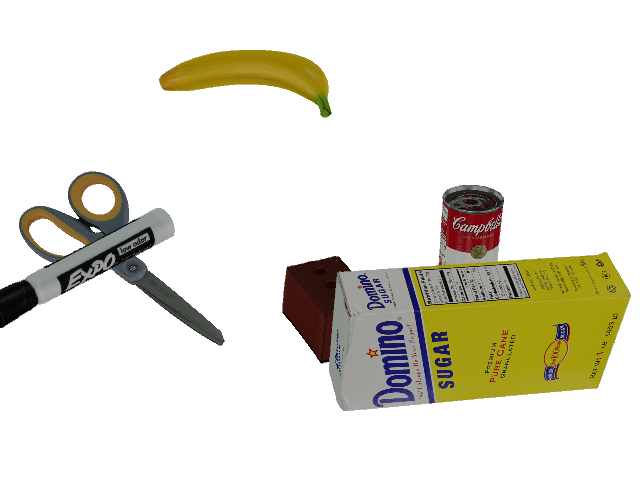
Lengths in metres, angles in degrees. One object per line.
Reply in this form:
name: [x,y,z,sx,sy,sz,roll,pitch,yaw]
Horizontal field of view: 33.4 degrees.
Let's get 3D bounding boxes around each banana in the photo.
banana: [-0.072,-0.174,1.125,0.198,0.037,0.069,10,44,19]

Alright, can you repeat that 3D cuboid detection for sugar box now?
sugar box: [0.096,0.059,0.674,0.176,0.093,0.048,-6,43,-10]

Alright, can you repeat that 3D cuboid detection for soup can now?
soup can: [0.169,-0.003,1.206,0.068,0.102,0.068,0,28,0]

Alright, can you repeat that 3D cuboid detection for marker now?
marker: [-0.132,0.014,0.585,0.120,0.020,0.020,-31,19,-36]

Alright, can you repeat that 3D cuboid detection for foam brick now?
foam brick: [0.008,0.057,0.906,0.052,0.051,0.078,-13,36,-25]

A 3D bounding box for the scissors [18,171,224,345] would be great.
scissors: [-0.144,0.006,0.844,0.202,0.096,0.016,21,-26,15]
